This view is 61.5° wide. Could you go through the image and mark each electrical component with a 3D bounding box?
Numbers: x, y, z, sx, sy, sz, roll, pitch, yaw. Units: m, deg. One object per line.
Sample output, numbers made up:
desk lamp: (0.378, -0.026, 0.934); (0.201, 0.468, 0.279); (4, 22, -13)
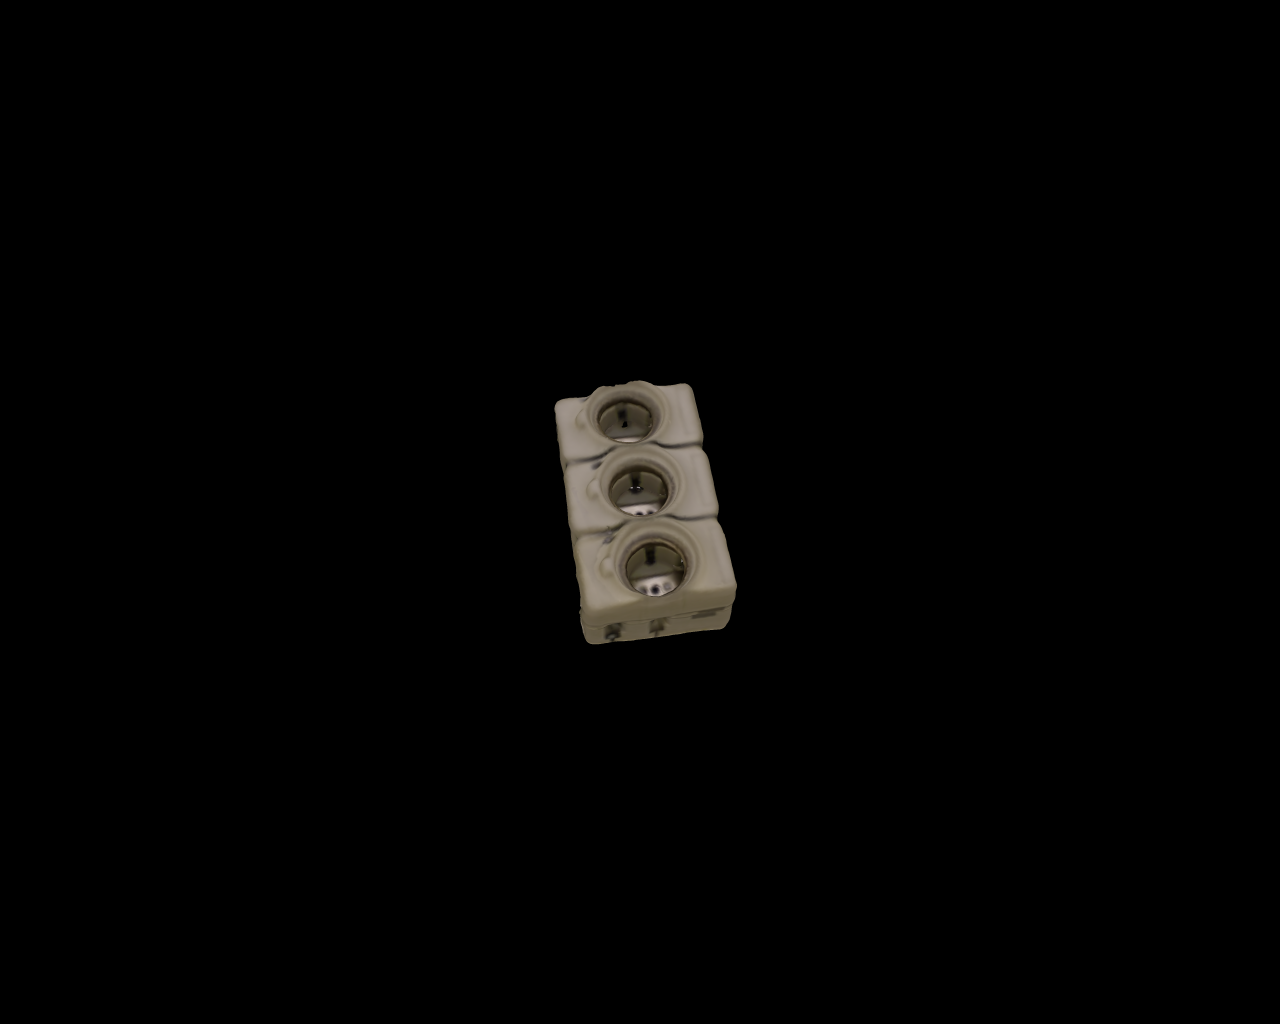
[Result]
electrical component: (0.001, -0.003, 0.650); (0.089, 0.150, 0.061); (-7, -32, -5)
